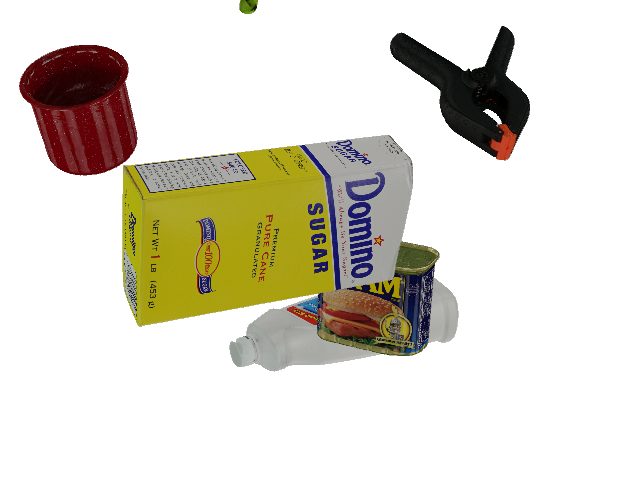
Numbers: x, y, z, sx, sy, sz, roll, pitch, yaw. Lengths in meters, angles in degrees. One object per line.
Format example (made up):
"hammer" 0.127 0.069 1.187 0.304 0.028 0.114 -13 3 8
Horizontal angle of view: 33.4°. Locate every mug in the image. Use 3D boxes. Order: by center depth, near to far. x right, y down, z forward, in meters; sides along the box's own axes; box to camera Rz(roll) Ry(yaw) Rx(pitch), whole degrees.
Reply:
"mug" -0.210 -0.119 0.942 0.093 0.081 0.117 -14 45 -9

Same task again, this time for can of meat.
"can of meat" 0.046 0.046 0.910 0.102 0.084 0.057 12 22 23

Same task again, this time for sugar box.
"sugar box" -0.032 -0.008 0.655 0.176 0.093 0.048 -8 37 -22

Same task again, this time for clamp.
"clamp" 0.129 -0.139 0.959 0.120 0.039 0.171 -4 44 -2

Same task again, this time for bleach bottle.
"bleach bottle" 0.022 0.097 1.181 0.250 0.068 0.103 -14 32 -26

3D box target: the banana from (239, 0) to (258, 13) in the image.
"banana" -0.108 -0.195 0.683 0.198 0.069 0.037 19 -34 28
